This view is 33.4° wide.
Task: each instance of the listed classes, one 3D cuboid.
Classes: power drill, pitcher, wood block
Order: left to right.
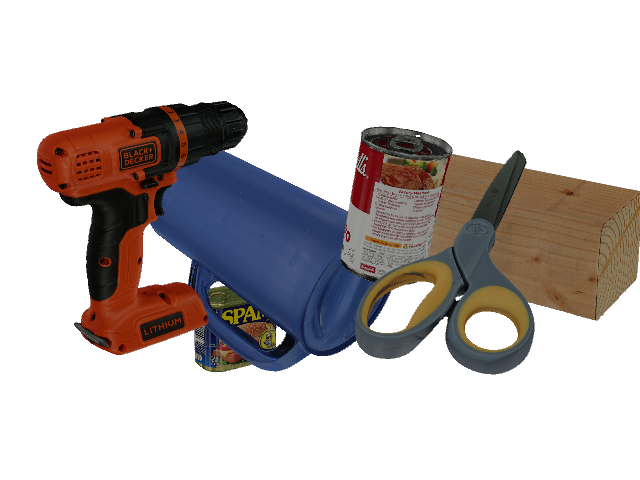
[{"bbox_3d":[-0.134,-0.015,0.859,0.184,0.188,0.057,-17,26,-37],"label":"power drill"},{"bbox_3d":[-0.060,0.007,1.031,0.243,0.145,0.148,30,32,32],"label":"pitcher"},{"bbox_3d":[0.171,-0.010,0.960,0.206,0.090,0.090,15,31,34],"label":"wood block"}]

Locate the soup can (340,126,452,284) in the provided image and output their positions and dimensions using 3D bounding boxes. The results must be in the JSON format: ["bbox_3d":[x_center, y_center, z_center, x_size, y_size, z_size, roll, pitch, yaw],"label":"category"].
[{"bbox_3d":[0.056,-0.026,0.795,0.068,0.102,0.068,8,22,-3],"label":"soup can"}]

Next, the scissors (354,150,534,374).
[{"bbox_3d":[0.097,0.009,0.572,0.096,0.016,0.201,25,44,30],"label":"scissors"}]

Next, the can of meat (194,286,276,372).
[{"bbox_3d":[-0.098,0.100,1.241,0.101,0.084,0.058,-9,18,-36],"label":"can of meat"}]
